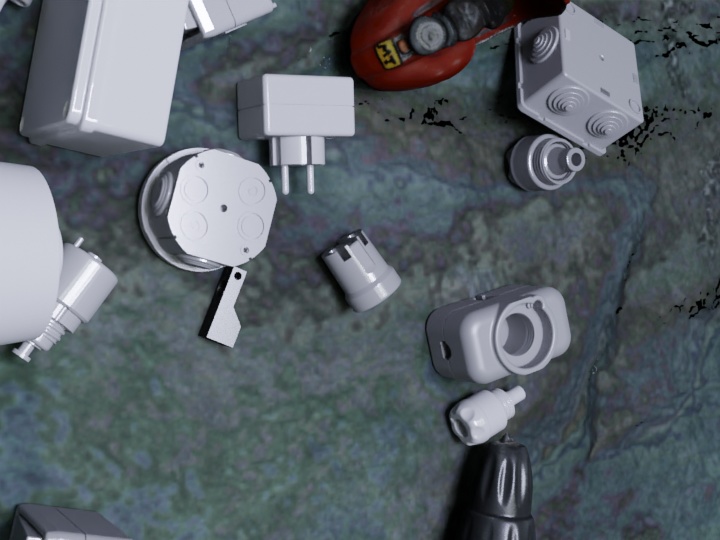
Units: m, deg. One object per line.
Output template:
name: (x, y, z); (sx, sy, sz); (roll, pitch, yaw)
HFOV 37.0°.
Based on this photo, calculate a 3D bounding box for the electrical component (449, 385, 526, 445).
electrical component: (0.099, 0.105, 0.809); (0.061, 0.035, 0.035); (-26, 104, -28)

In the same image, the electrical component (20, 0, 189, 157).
electrical component: (-0.148, -0.125, 0.622); (0.056, 0.109, 0.108); (11, 86, -32)

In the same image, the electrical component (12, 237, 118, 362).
electrical component: (-0.180, 0.020, 0.646); (0.040, 0.040, 0.078); (41, 73, -24)

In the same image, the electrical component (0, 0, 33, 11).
electrical component: (-0.225, -0.158, 0.614); (0.066, 0.048, 0.055); (30, 69, -27)

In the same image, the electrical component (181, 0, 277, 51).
electrical component: (-0.107, -0.191, 0.670); (0.061, 0.062, 0.096); (-30, 105, -25)

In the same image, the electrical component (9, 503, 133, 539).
electrical component: (-0.173, 0.176, 0.622); (0.061, 0.096, 0.061); (15, 84, -29)

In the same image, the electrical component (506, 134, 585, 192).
electrical component: (0.143, -0.082, 0.813); (0.043, 0.062, 0.043); (-1, 92, -29)

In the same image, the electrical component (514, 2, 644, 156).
electrical component: (0.166, -0.147, 0.811); (0.100, 0.048, 0.099); (24, 51, -28)

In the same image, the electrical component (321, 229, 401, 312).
electrical component: (0.000, 0.000, 0.749); (0.040, 0.040, 0.046); (-40, 103, -23)

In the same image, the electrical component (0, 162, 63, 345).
electrical component: (-0.201, -0.009, 0.599); (0.060, 0.108, 0.108); (-2, 92, -36)

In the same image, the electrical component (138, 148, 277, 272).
electrical component: (-0.096, -0.039, 0.686); (0.080, 0.051, 0.080); (-1, 92, -29)

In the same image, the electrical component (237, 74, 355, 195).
electrical component: (-0.042, -0.089, 0.718); (0.066, 0.047, 0.076); (-3, 94, -28)

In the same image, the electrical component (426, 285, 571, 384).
electrical component: (0.106, 0.047, 0.797); (0.095, 0.059, 0.053); (-17, 99, -28)
